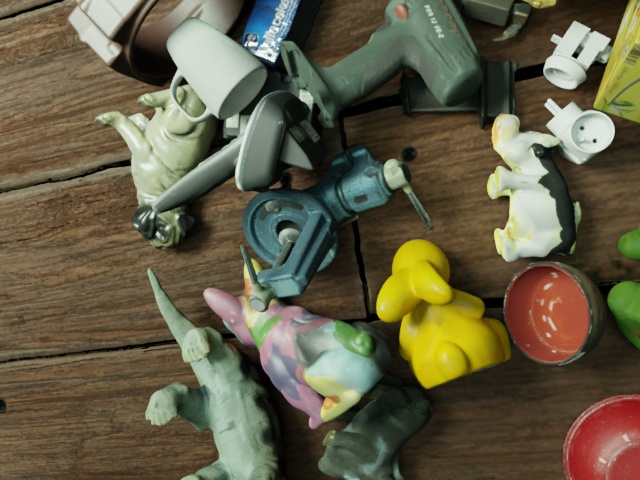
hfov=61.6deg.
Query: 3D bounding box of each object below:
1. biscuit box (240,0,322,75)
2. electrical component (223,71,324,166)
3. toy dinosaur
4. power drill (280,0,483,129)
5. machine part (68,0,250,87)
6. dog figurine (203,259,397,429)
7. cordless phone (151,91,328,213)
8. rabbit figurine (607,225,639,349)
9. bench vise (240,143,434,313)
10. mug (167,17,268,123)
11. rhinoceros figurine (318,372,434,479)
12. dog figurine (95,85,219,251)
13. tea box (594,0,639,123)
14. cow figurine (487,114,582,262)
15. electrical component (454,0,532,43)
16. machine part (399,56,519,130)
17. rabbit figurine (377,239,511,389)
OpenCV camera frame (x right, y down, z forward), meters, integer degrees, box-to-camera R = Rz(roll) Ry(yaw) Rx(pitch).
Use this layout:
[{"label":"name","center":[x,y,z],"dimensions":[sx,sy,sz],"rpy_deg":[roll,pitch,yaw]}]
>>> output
[{"label":"biscuit box","center":[-0.035,-0.315,0.686],"dimensions":[0.059,0.063,0.202],"rpy_deg":[24,96,14]},{"label":"electrical component","center":[-0.060,-0.156,0.697],"dimensions":[0.134,0.058,0.114],"rpy_deg":[7,90,15]},{"label":"toy dinosaur","center":[-0.106,0.228,0.670],"dimensions":[0.131,0.192,0.405],"rpy_deg":[-21,69,11]},{"label":"power drill","center":[0.062,-0.230,0.622],"dimensions":[0.207,0.086,0.232],"rpy_deg":[-25,69,-9]},{"label":"machine part","center":[-0.181,-0.289,0.653],"dimensions":[0.201,0.201,0.087],"rpy_deg":[-42,85,11]},{"label":"dog figurine","center":[-0.035,0.108,0.642],"dimensions":[0.219,0.191,0.108],"rpy_deg":[44,56,8]},{"label":"cordless phone","center":[-0.092,-0.085,0.603],"dimensions":[0.184,0.146,0.088],"rpy_deg":[-28,102,17]},{"label":"rabbit figurine","center":[0.395,0.043,0.568],"dimensions":[0.159,0.121,0.170],"rpy_deg":[42,82,17]},{"label":"bench vise","center":[-0.006,-0.010,0.608],"dimensions":[0.224,0.241,0.128],"rpy_deg":[-7,123,26]},{"label":"mug","center":[-0.135,-0.200,0.640],"dimensions":[0.109,0.081,0.107],"rpy_deg":[-43,86,13]},{"label":"rhinoceros figurine","center":[0.063,0.254,0.665],"dimensions":[0.112,0.073,0.190],"rpy_deg":[35,97,1]},{"label":"dog figurine","center":[-0.182,-0.095,0.716],"dimensions":[0.172,0.121,0.190],"rpy_deg":[-17,98,24]},{"label":"tea box","center":[0.344,-0.211,0.537],"dimensions":[0.068,0.098,0.169],"rpy_deg":[21,69,13]},{"label":"cow figurine","center":[0.245,-0.063,0.612],"dimensions":[0.098,0.068,0.167],"rpy_deg":[-4,93,9]},{"label":"electrical component","center":[0.199,-0.278,0.637],"dimensions":[0.102,0.045,0.078],"rpy_deg":[16,66,11]},{"label":"machine part","center":[0.165,-0.176,0.648],"dimensions":[0.139,0.039,0.084],"rpy_deg":[3,96,13]},{"label":"rabbit figurine","center":[0.124,0.077,0.617],"dimensions":[0.122,0.162,0.173],"rpy_deg":[-25,66,26]}]
